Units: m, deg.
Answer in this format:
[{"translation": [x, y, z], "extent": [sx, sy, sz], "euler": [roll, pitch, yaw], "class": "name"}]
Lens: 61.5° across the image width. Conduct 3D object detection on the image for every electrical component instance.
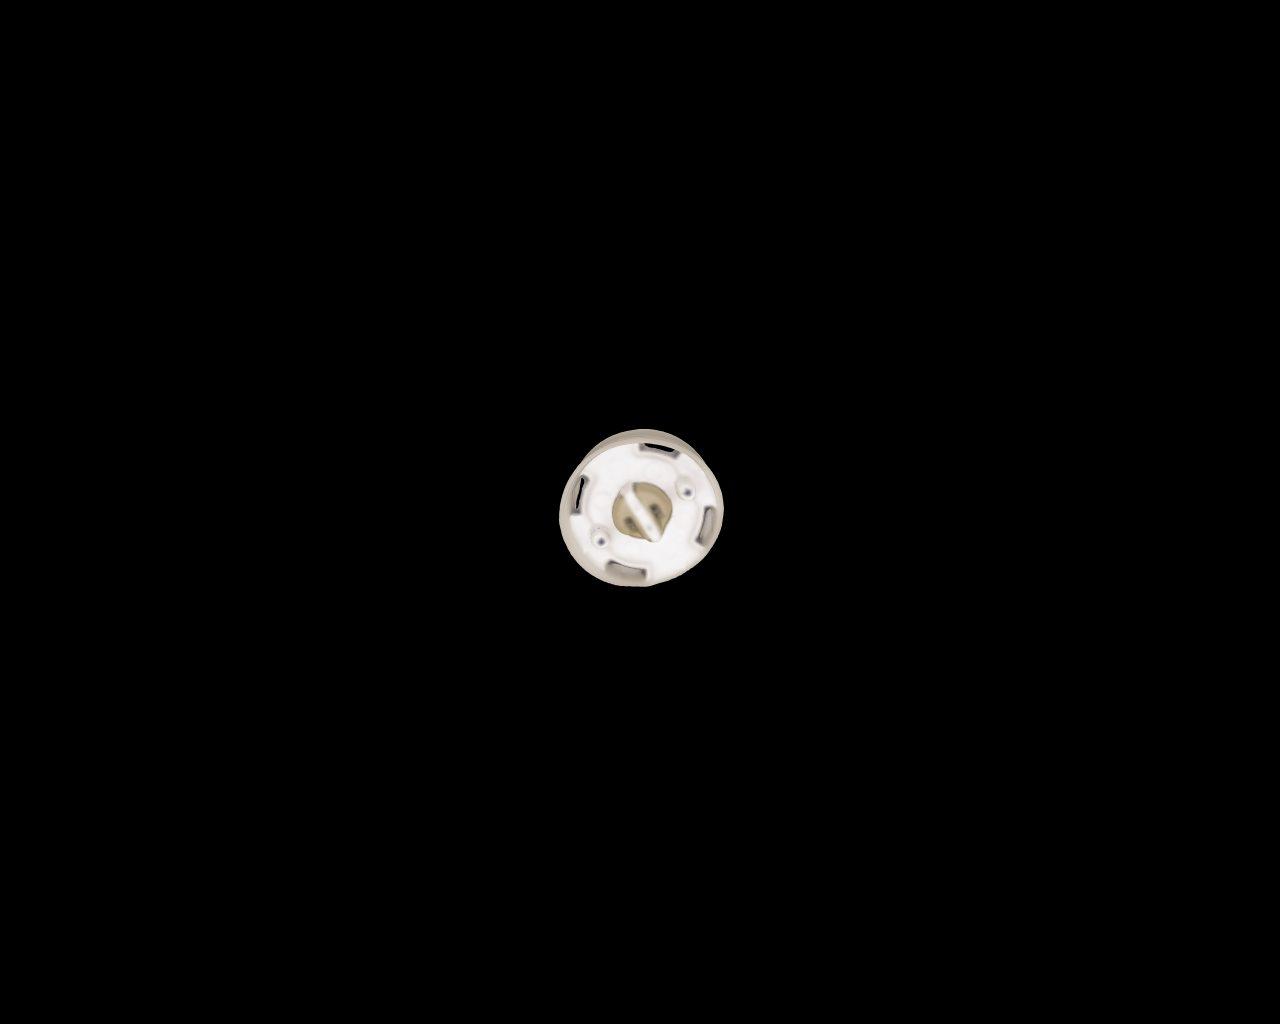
[{"translation": [0.001, -0.003, 0.650], "extent": [0.099, 0.099, 0.064], "euler": [0, 17, 0], "class": "electrical component"}]
